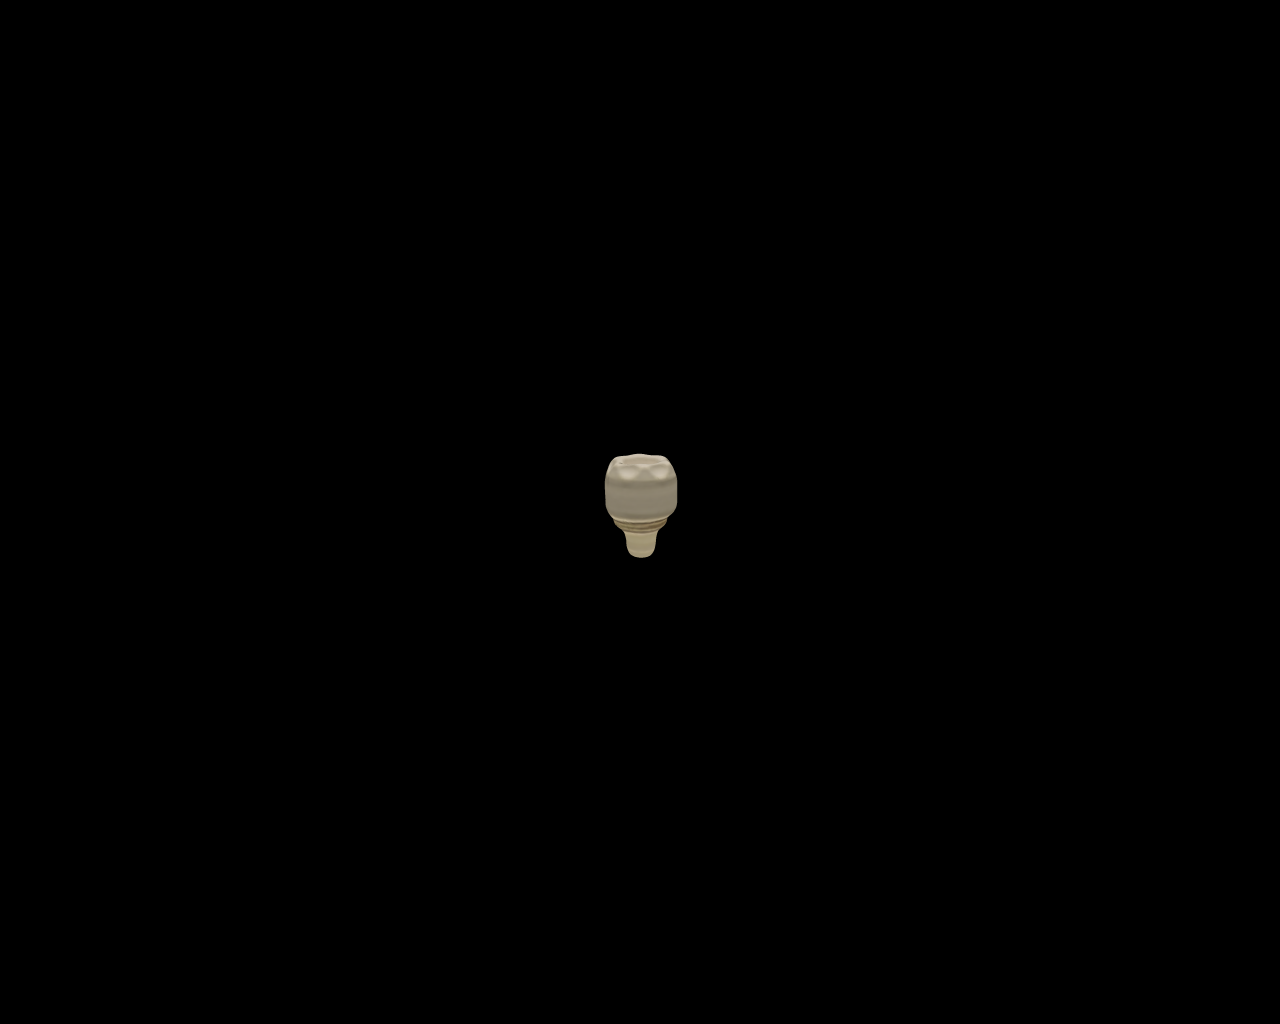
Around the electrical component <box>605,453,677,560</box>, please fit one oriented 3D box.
[{"bbox_3d":[0.001,-0.003,0.650,0.043,0.062,0.043,0,15,0],"label":"electrical component"}]
